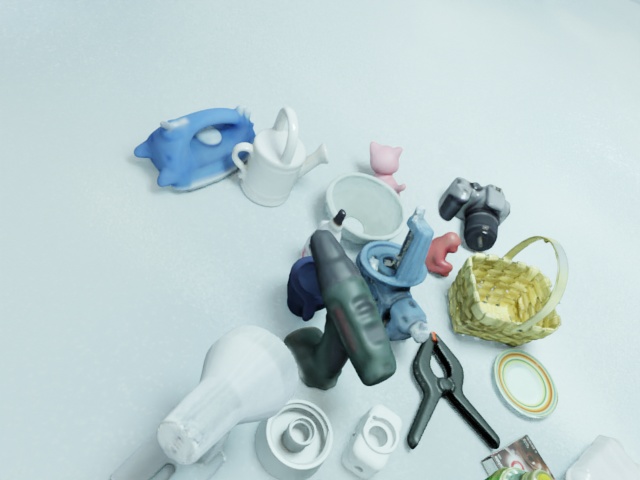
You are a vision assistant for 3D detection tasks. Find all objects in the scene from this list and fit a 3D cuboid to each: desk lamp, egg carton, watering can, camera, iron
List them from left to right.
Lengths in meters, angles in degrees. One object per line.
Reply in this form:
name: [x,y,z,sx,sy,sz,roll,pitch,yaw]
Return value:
desk lamp: [-0.138,0.226,0.704,0.118,0.213,0.204,39,48,9]
iron: [-0.201,-0.193,1.055,0.259,0.141,0.118,-28,69,-38]
watering can: [-0.069,-0.161,1.054,0.173,0.194,0.100,-17,63,-34]
camera: [0.335,-0.055,1.220,0.143,0.100,0.137,24,48,-6]
egg carton: [0.468,0.398,0.944,0.151,0.069,0.107,-24,66,-36]

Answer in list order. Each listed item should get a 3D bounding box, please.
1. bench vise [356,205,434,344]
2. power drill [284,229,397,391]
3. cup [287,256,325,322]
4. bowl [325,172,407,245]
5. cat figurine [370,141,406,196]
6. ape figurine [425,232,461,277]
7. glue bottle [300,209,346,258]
bench vise: [0.153,0.058,0.966,0.122,0.219,0.207,-21,64,-35]
power drill: [0.019,0.127,0.858,0.076,0.208,0.229,-16,62,-33]
cup: [-0.020,0.097,0.940,0.092,0.095,0.118,20,48,-9]
bowl: [0.080,-0.048,1.115,0.168,0.074,0.167,13,50,-15]
cat figurine: [0.139,-0.140,1.185,0.067,0.117,0.127,-8,58,-29]
ape figurine: [0.243,0.020,1.124,0.076,0.092,0.078,27,48,-2]
glue bottle: [0.009,0.003,0.975,0.037,0.173,0.078,3,53,-22]
